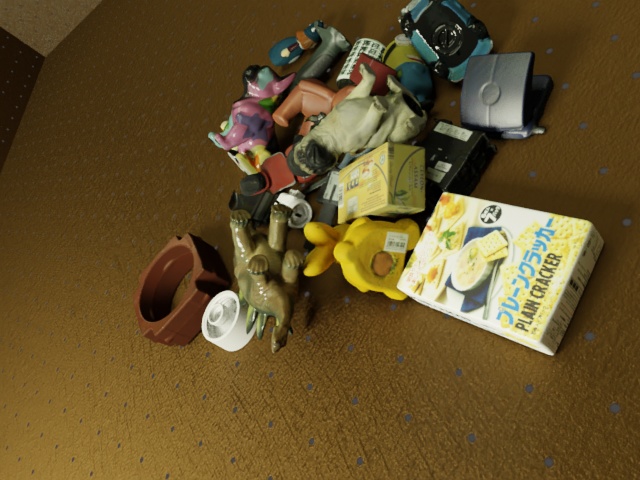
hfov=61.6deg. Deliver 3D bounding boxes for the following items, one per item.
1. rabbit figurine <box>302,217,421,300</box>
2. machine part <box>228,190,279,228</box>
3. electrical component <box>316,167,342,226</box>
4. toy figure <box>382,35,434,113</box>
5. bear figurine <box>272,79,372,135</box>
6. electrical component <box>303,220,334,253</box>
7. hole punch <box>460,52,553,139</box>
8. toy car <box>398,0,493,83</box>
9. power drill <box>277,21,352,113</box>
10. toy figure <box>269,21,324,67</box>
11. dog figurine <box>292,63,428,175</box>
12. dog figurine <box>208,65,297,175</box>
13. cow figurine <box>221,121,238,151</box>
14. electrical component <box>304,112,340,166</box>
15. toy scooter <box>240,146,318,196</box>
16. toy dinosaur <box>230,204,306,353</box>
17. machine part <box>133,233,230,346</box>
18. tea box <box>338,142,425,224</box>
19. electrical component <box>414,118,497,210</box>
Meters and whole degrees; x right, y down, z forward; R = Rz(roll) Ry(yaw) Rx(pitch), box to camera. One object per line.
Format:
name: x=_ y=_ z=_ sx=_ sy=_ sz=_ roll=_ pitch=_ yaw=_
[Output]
rabbit figurine: x=0.052 y=0.021 z=0.834 sx=0.173 sy=0.162 sz=0.121 roll=-144 pitch=54 yaw=-69
machine part: x=-0.143 y=-0.071 z=1.137 sx=0.139 sy=0.039 sz=0.084 roll=13 pitch=79 yaw=45
electrical component: x=0.036 y=-0.073 z=0.959 sx=0.075 sy=0.047 sz=0.119 roll=9 pitch=82 yaw=42
toy figure: x=0.156 y=-0.296 z=0.974 sx=0.089 sy=0.082 sz=0.180 roll=-25 pitch=53 yaw=34
bear figurine: x=0.022 y=-0.242 z=1.039 sx=0.196 sy=0.120 sz=0.132 roll=34 pitch=93 yaw=43
electrical component: x=-0.002 y=-0.003 z=0.975 sx=0.094 sy=0.021 sz=0.063 roll=14 pitch=75 yaw=46
hole punch: x=0.274 y=-0.218 z=0.812 sx=0.142 sy=0.092 sz=0.115 roll=14 pitch=79 yaw=43
toy car: x=0.215 y=-0.352 z=0.932 sx=0.109 sy=0.161 sz=0.103 roll=-46 pitch=-2 yaw=20
power drill: x=-0.037 y=-0.384 z=1.207 sx=0.207 sy=0.086 sz=0.232 roll=-50 pitch=43 yaw=0
toy figure: x=-0.052 y=-0.473 z=1.294 sx=0.154 sy=0.057 sz=0.064 roll=-21 pitch=58 yaw=25
dog figurine: x=0.067 y=-0.172 z=0.892 sx=0.190 sy=0.172 sz=0.121 roll=-41 pitch=40 yaw=36
dog figurine: x=-0.117 y=-0.253 z=1.129 sx=0.219 sy=0.191 sz=0.108 roll=-47 pitch=19 yaw=-2
cow figurine: x=-0.177 y=-0.248 z=1.256 sx=0.098 sy=0.068 sz=0.167 roll=-40 pitch=47 yaw=9
electrical component: x=0.004 y=-0.182 z=0.967 sx=0.078 sy=0.045 sz=0.102 roll=11 pitch=51 yaw=0
toy scooter: x=-0.064 y=-0.134 z=1.061 sx=0.184 sy=0.135 sz=0.075 roll=-24 pitch=89 yaw=10
toy dinosaur: x=-0.102 y=0.042 z=0.914 sx=0.472 sy=0.105 sz=0.198 roll=-110 pitch=23 yaw=-58
machine part: x=-0.292 y=0.104 z=1.125 sx=0.201 sy=0.087 sz=0.202 roll=-47 pitch=41 yaw=9
tea box: x=0.092 y=-0.081 z=0.841 sx=0.170 sy=0.068 sz=0.098 roll=166 pitch=108 yaw=-66
electrical component: x=0.192 y=-0.115 z=0.842 sx=0.134 sy=0.058 sz=0.115 roll=-54 pitch=40 yaw=2
